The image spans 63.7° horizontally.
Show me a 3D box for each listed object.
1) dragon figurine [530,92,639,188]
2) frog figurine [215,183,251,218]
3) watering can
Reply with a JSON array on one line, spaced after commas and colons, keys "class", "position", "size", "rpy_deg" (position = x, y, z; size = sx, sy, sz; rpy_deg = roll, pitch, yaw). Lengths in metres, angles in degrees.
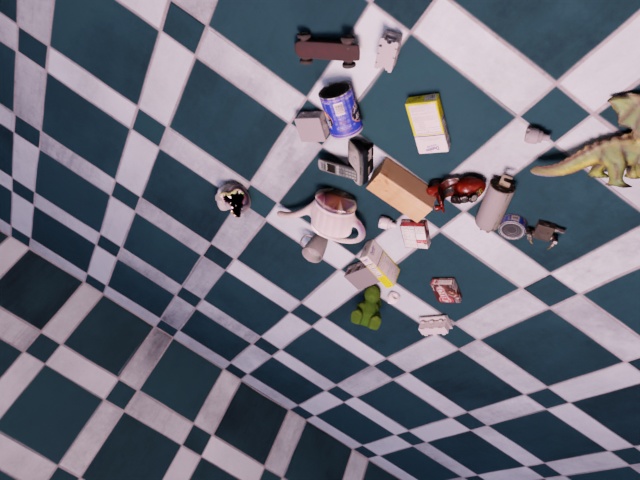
[{"class": "dragon figurine", "position": [0.763, -0.256, 1.306], "size": [0.410, 0.124, 0.238], "rpy_deg": [6, 118, 21]}, {"class": "frog figurine", "position": [-0.342, -0.161, 2.017], "size": [0.136, 0.123, 0.160], "rpy_deg": [33, 177, -20]}, {"class": "watering can", "position": [0.006, -0.094, 1.866], "size": [0.348, 0.106, 0.219], "rpy_deg": [20, 138, 9]}]
